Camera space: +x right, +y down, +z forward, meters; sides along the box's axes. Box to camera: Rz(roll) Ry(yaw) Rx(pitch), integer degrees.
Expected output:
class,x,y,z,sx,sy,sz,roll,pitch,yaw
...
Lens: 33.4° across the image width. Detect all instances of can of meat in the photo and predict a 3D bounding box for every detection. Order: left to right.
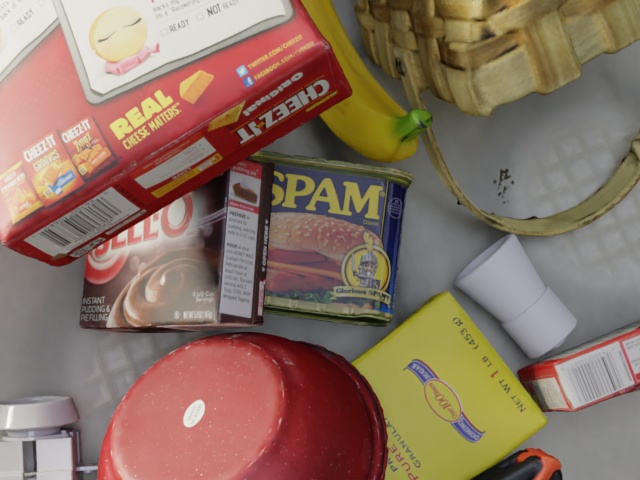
class,x,y,z,sx,sy,sz,roll,pitch,yaw
can of meat,-0.004,0.001,0.595,0.102,0.057,0.084,8,82,-2

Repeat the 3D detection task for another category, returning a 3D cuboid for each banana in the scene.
class,x,y,z,sx,sy,sz,roll,pitch,yaw
banana,0.011,-0.105,0.601,0.037,0.070,0.198,-8,49,-30

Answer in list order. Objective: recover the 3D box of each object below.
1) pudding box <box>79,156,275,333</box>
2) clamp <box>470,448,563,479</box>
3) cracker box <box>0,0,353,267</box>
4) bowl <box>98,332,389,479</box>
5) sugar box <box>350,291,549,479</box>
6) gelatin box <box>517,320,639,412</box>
class,x,y,z,sx,sy,sz,roll,pitch,yaw
pudding box,-0.078,0.004,0.568,0.114,0.039,0.090,-5,78,38
clamp,0.069,0.184,0.548,0.120,0.039,0.171,19,85,-16
cracker box,-0.109,-0.119,0.501,0.164,0.072,0.214,-31,73,3
bowl,-0.050,0.101,0.530,0.162,0.055,0.162,-14,45,14
sugar box,0.026,0.117,0.582,0.176,0.048,0.093,-37,84,-10
gelatin box,0.162,0.067,0.585,0.089,0.073,0.030,-20,83,-8
